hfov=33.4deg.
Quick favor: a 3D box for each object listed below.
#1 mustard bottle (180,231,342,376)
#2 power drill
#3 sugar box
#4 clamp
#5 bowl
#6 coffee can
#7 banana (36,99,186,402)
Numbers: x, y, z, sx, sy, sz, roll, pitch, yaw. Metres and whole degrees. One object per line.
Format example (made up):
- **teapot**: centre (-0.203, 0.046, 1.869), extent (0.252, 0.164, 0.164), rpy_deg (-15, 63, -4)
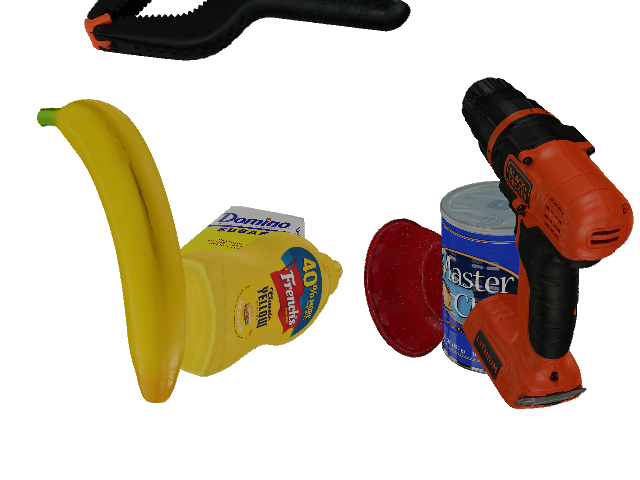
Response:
- **mustard bottle**: centre (-0.045, 0.043, 0.892), extent (0.058, 0.096, 0.191), rpy_deg (12, 17, 36)
- **power drill**: centre (0.135, 0.003, 0.712), extent (0.057, 0.188, 0.184), rpy_deg (-9, 36, -11)
- **sugar box**: centre (-0.092, 0.018, 1.136), extent (0.093, 0.048, 0.176), rpy_deg (11, 30, 20)
- **clamp**: centre (-0.054, -0.172, 0.721), extent (0.210, 0.165, 0.036), rpy_deg (-31, -18, -8)
- **bowl**: centre (0.121, 0.051, 1.214), extent (0.055, 0.162, 0.161), rpy_deg (-11, -7, 41)
- **coffee can**: centre (0.157, 0.031, 0.932), extent (0.103, 0.140, 0.103), rpy_deg (-3, 25, 1)
- **banana**: centre (-0.111, -0.007, 0.617), extent (0.037, 0.198, 0.070), rpy_deg (-11, -19, -36)
